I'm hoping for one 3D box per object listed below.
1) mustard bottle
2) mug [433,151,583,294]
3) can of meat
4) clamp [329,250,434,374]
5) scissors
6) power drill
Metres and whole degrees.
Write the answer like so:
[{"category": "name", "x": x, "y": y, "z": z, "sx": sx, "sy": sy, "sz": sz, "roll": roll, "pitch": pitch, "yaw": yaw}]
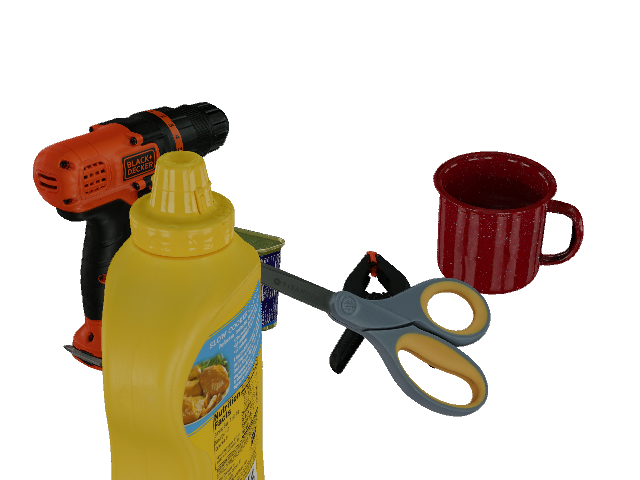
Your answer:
[{"category": "mustard bottle", "x": -0.056, "y": 0.054, "z": 0.450, "sx": 0.058, "sy": 0.192, "sz": 0.096, "roll": 11, "pitch": 28, "yaw": 18}, {"category": "mug", "x": 0.145, "y": -0.011, "z": 0.830, "sx": 0.117, "sy": 0.081, "sz": 0.093, "roll": 8, "pitch": 34, "yaw": 13}, {"category": "can of meat", "x": -0.086, "y": 0.035, "z": 1.010, "sx": 0.102, "sy": 0.084, "sz": 0.057, "roll": 13, "pitch": 18, "yaw": 32}, {"category": "clamp", "x": 0.076, "y": 0.082, "z": 1.194, "sx": 0.120, "sy": 0.171, "sz": 0.039, "roll": 7, "pitch": -43, "yaw": 0}, {"category": "scissors", "x": 0.029, "y": 0.031, "z": 0.664, "sx": 0.201, "sy": 0.096, "sz": 0.016, "roll": 38, "pitch": -31, "yaw": -8}, {"category": "power drill", "x": -0.135, "y": -0.006, "z": 0.817, "sx": 0.057, "sy": 0.188, "sz": 0.184, "roll": 15, "pitch": 26, "yaw": 34}]
